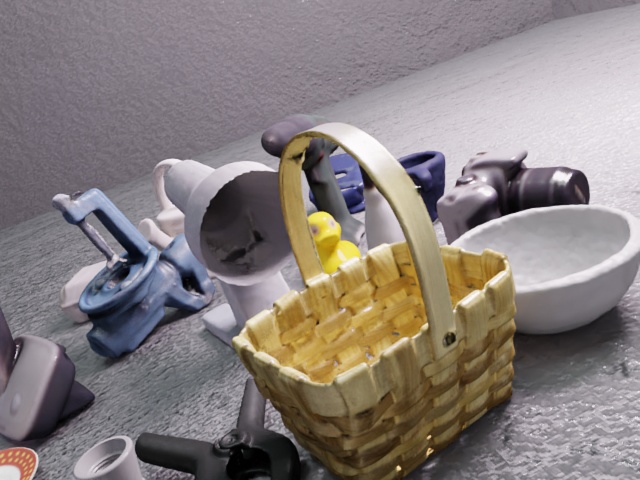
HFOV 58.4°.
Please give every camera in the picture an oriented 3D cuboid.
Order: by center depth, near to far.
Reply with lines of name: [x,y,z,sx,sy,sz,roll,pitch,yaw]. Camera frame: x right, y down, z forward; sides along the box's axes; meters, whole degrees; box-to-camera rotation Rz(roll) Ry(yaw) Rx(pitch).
camera: [0.228,-0.052,0.669,0.143,0.101,0.136,-34,23,-36]

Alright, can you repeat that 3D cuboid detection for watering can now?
watering can: [-0.212,-0.034,0.915,0.100,0.194,0.173,-14,19,15]

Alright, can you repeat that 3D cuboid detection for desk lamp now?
desk lamp: [-0.095,0.013,0.632,0.118,0.214,0.202,-29,21,-26]

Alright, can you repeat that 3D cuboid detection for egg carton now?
egg carton: [-0.343,0.075,0.937,0.150,0.069,0.107,-18,18,4]

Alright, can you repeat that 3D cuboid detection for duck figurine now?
duck figurine: [0.007,0.003,0.762,0.077,0.086,0.104,-23,19,-10]

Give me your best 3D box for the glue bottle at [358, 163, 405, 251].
glue bottle: [0.069,0.000,0.569,0.037,0.173,0.078,-10,21,26]

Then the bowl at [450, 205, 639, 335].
bowl: [0.195,0.034,0.501,0.167,0.075,0.167,-17,19,6]

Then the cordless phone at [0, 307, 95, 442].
cordless phone: [-0.343,0.119,0.627,0.147,0.185,0.094,-2,25,42]

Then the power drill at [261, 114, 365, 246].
power drill: [-0.004,-0.086,0.831,0.075,0.209,0.230,-13,20,19]

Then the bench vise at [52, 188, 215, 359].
bench vise: [-0.252,0.018,0.767,0.121,0.220,0.208,-9,21,29]

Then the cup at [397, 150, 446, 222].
cup: [0.144,-0.066,0.804,0.091,0.095,0.117,-20,18,0]

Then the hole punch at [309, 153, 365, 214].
hole punch: [0.036,-0.098,1.009,0.108,0.091,0.101,-14,19,17]
